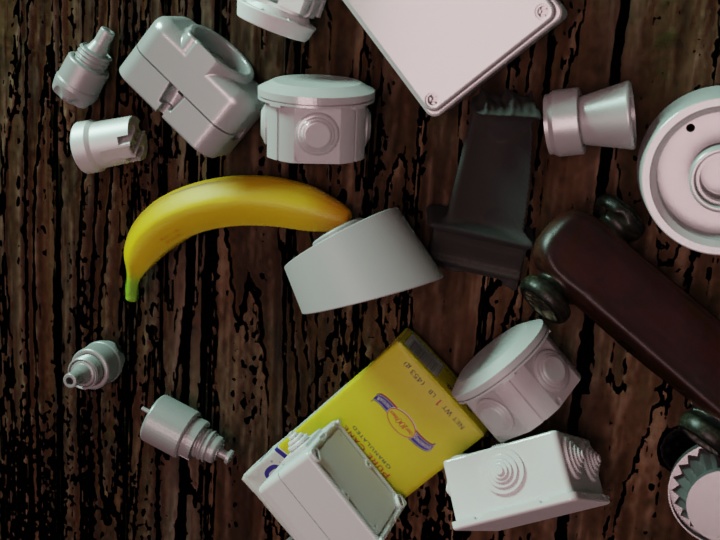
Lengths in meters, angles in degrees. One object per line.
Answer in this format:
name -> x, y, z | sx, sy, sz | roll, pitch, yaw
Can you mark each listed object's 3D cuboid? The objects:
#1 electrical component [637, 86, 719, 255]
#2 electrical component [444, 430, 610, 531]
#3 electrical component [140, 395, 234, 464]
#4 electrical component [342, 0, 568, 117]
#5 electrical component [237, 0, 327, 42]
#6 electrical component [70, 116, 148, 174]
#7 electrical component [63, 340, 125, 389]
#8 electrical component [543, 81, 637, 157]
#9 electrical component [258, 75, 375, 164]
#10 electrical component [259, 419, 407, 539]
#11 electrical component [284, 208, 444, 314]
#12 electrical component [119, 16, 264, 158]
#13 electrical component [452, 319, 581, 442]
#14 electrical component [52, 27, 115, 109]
electrical component -> 0.229, -0.061, 0.679 | 0.108, 0.060, 0.108 | 4, 103, 16
electrical component -> 0.114, 0.146, 0.742 | 0.100, 0.100, 0.048 | -20, 69, 22
electrical component -> -0.136, 0.129, 0.845 | 0.078, 0.040, 0.040 | 26, 108, 9
electrical component -> 0.062, -0.176, 0.707 | 0.109, 0.056, 0.108 | -37, 89, 21
electrical component -> -0.051, -0.193, 0.739 | 0.078, 0.058, 0.057 | 25, 106, 11
electrical component -> -0.189, -0.096, 0.813 | 0.046, 0.040, 0.040 | -9, 99, 13
electrical component -> -0.213, 0.078, 0.846 | 0.035, 0.061, 0.035 | 4, 103, 16
electrical component -> 0.151, -0.098, 0.704 | 0.055, 0.045, 0.045 | -4, 101, 19
electrical component -> -0.030, -0.105, 0.741 | 0.080, 0.080, 0.051 | 8, 109, 16
electrical component -> -0.025, 0.156, 0.757 | 0.061, 0.062, 0.096 | -39, 90, 23
electrical component -> 0.000, 0.000, 0.745 | 0.099, 0.099, 0.064 | -29, 86, 21
electrical component -> -0.116, -0.135, 0.773 | 0.095, 0.054, 0.059 | 44, 111, 4
electrical component -> 0.107, 0.075, 0.738 | 0.080, 0.080, 0.051 | -39, 94, 21
electrical component -> -0.203, -0.154, 0.807 | 0.035, 0.035, 0.061 | 37, 108, 6
